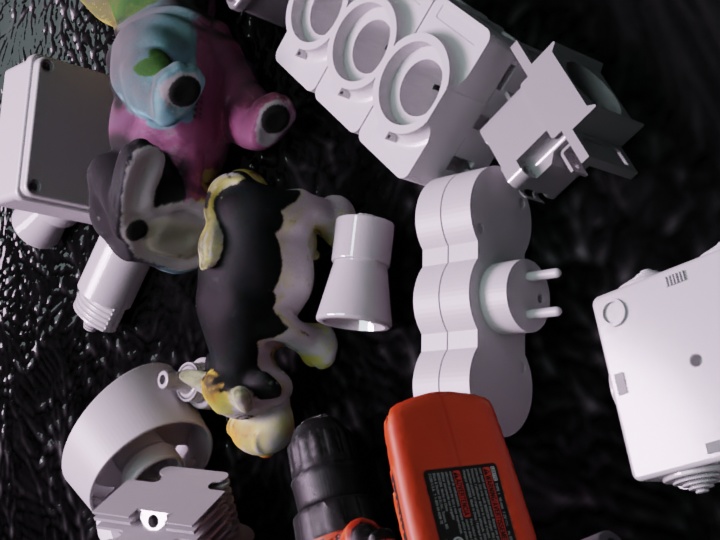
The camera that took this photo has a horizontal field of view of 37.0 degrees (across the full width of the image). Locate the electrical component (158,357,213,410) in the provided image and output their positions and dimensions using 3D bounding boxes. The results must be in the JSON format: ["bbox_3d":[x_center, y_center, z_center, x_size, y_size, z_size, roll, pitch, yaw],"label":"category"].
[{"bbox_3d":[-0.103,0.073,0.699,0.035,0.061,0.035,-11,74,44],"label":"electrical component"}]

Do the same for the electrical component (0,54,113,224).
[{"bbox_3d":[-0.213,-0.094,0.814,0.056,0.109,0.108,-7,77,47],"label":"electrical component"}]

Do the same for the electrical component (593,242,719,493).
[{"bbox_3d":[0.153,0.040,0.456,0.100,0.048,0.099,-26,64,39],"label":"electrical component"}]

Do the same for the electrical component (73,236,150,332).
[{"bbox_3d":[-0.189,0.011,0.813,0.043,0.043,0.081,43,111,42],"label":"electrical component"}]

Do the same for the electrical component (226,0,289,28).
[{"bbox_3d":[-0.056,-0.241,0.724,0.109,0.056,0.108,-44,53,29],"label":"electrical component"}]

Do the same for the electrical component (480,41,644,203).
[{"bbox_3d":[0.099,-0.072,0.542,0.064,0.042,0.081,-47,51,32],"label":"electrical component"}]

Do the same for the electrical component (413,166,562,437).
[{"bbox_3d":[0.070,0.015,0.543,0.074,0.052,0.138,-9,75,44],"label":"electrical component"}]

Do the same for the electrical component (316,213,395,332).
[{"bbox_3d":[0.000,0.000,0.627,0.044,0.044,0.065,-6,73,45],"label":"electrical component"}]

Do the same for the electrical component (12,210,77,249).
[{"bbox_3d":[-0.256,-0.050,0.894,0.055,0.045,0.045,-39,56,33],"label":"electrical component"}]

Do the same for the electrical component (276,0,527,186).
[{"bbox_3d":[0.022,-0.121,0.615,0.150,0.062,0.089,48,115,40],"label":"electrical component"}]

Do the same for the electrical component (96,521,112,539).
[{"bbox_3d":[-0.152,0.189,0.736,0.043,0.043,0.062,-54,51,23],"label":"electrical component"}]

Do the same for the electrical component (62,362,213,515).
[{"bbox_3d":[-0.148,0.116,0.713,0.064,0.099,0.099,45,113,34],"label":"electrical component"}]

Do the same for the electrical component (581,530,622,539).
[{"bbox_3d":[0.096,0.147,0.497,0.065,0.044,0.044,-33,59,31],"label":"electrical component"}]
